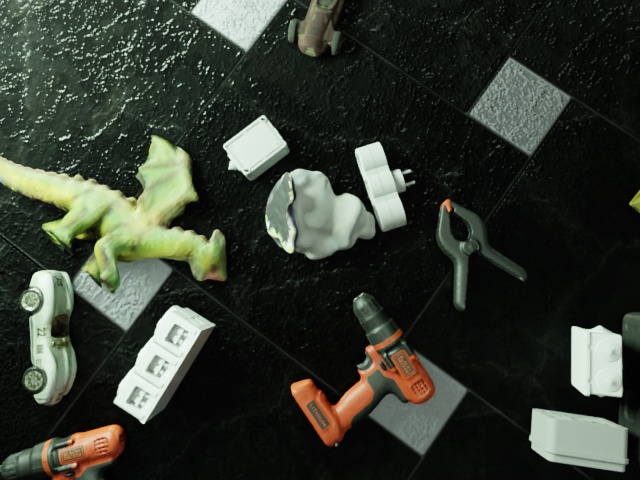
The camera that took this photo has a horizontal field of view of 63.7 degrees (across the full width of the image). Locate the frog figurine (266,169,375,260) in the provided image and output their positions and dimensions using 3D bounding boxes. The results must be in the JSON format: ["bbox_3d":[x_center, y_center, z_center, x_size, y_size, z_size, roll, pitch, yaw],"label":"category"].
[{"bbox_3d":[0.002,-0.040,0.798,0.160,0.121,0.139,-1,73,-34],"label":"frog figurine"}]

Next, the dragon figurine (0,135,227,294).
[{"bbox_3d":[-0.311,-0.066,0.814,0.411,0.120,0.246,44,70,4],"label":"dragon figurine"}]
